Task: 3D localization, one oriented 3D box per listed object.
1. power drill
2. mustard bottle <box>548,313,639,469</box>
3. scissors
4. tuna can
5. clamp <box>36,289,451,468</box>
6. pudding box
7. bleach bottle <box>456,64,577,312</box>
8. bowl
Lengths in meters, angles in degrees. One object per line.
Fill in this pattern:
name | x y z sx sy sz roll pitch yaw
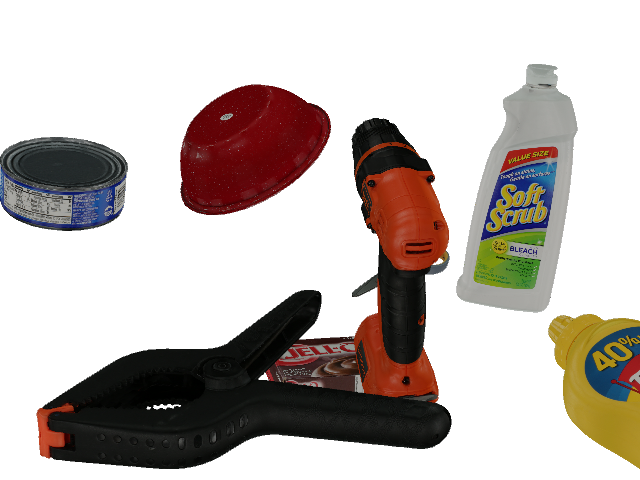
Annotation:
power drill | 0.053 0.018 0.808 0.057 0.188 0.184 -5 30 -3
mustard bottle | 0.201 0.095 0.629 0.096 0.058 0.192 -20 31 -21
scissors | 0.075 0.023 1.255 0.201 0.016 0.096 -11 40 -46
tuna can | -0.177 -0.040 0.737 0.086 0.034 0.086 8 26 -4
clamp | -0.054 0.080 0.600 0.209 0.036 0.165 -7 25 -19
pudding box | 0.011 0.119 0.964 0.113 0.039 0.090 0 17 -13
bleach bottle | 0.204 -0.056 1.100 0.103 0.251 0.068 9 20 15
bowl | -0.074 -0.098 1.006 0.162 0.055 0.162 -21 35 16
